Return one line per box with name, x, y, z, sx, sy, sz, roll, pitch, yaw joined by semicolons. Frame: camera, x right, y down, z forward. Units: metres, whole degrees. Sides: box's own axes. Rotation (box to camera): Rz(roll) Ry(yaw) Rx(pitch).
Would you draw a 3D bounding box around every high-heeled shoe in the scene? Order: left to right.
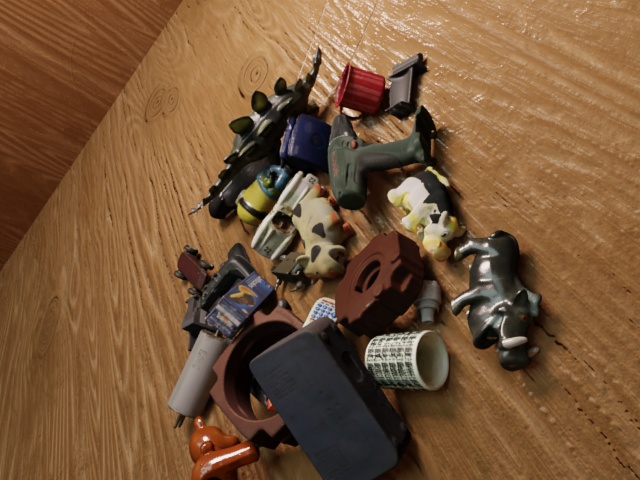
high-heeled shoe;-0.193;-0.155;1.371;0.249;0.086;0.145;-50;4;-14

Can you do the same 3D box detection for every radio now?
radio;0.016;0.231;0.765;0.131;0.073;0.229;-38;84;25

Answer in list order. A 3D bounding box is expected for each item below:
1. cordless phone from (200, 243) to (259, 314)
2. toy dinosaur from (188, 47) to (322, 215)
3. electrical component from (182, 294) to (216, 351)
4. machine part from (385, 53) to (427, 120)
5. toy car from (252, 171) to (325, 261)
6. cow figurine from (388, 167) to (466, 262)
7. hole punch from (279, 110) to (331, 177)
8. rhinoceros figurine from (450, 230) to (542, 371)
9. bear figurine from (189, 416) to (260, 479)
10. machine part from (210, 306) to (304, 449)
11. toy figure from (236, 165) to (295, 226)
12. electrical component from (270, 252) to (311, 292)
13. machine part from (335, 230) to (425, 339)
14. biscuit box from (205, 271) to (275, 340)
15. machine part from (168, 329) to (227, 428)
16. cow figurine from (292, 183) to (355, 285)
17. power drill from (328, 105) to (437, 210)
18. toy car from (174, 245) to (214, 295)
cordless phone;-0.213;0.087;1.226;0.146;0.088;0.184;-52;27;13
toy dinosaur;-0.135;-0.240;1.217;0.105;0.198;0.471;36;95;12
electrical component;-0.272;0.191;1.214;0.048;0.074;0.119;-31;43;34
machine part;0.167;-0.304;1.059;0.084;0.039;0.139;-8;60;40
toy car;-0.068;-0.050;1.125;0.201;0.073;0.056;-55;10;9
cow figurine;0.182;-0.042;0.857;0.098;0.068;0.167;-41;43;16
hole punch;-0.018;-0.199;1.145;0.092;0.115;0.142;-2;66;39
rhinoceros figurine;0.239;0.080;0.717;0.112;0.073;0.190;-16;54;30
bear figurine;-0.171;0.392;0.965;0.196;0.132;0.120;-158;58;-80
machine part;-0.074;0.233;0.921;0.201;0.087;0.202;-52;46;-7
toy figure;-0.121;-0.109;1.227;0.180;0.082;0.089;-38;41;23
electrical component;-0.058;0.065;1.079;0.102;0.045;0.078;-3;37;45
machine part;0.090;0.067;0.858;0.179;0.056;0.179;-49;20;24
biscuit box;-0.148;0.121;1.039;0.059;0.063;0.202;-51;-1;13
machine part;-0.251;0.280;1.131;0.079;0.079;0.243;17;80;52
cow figurine;-0.002;-0.003;1.024;0.127;0.085;0.195;-41;44;15
power drill;0.104;-0.173;0.979;0.207;0.085;0.232;-11;54;25
toy car;-0.314;0.077;1.350;0.202;0.053;0.089;26;92;56
